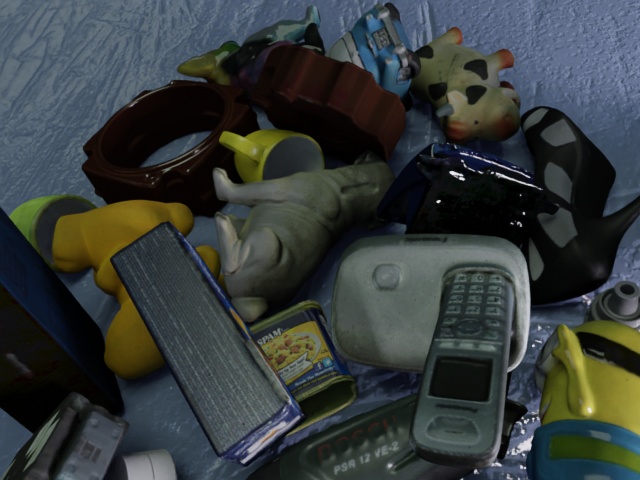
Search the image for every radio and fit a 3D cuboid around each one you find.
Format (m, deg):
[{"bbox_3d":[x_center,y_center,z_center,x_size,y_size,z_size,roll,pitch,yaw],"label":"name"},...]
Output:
[{"bbox_3d":[-0.265,0.067,0.467,0.073,0.229,0.131,-28,44,-14],"label":"radio"}]

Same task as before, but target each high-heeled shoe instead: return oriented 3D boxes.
[{"bbox_3d":[0.223,-0.042,0.540,0.145,0.086,0.249,-45,25,17],"label":"high-heeled shoe"}]

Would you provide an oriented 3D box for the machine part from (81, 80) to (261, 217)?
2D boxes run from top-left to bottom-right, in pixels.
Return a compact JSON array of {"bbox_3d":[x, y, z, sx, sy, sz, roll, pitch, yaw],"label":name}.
[{"bbox_3d":[-0.191,-0.122,0.709,0.202,0.087,0.201,15,56,30],"label":"machine part"}]

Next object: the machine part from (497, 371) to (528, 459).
[{"bbox_3d":[0.133,0.103,0.441,0.084,0.039,0.139,4,53,32],"label":"machine part"}]

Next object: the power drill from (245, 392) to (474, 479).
[{"bbox_3d":[0.035,0.218,0.346,0.232,0.085,0.207,-33,41,0],"label":"power drill"}]

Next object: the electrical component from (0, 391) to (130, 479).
[{"bbox_3d":[-0.204,0.186,0.402,0.134,0.058,0.115,-43,21,26],"label":"electrical component"}]

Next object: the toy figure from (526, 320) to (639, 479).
[{"bbox_3d":[0.190,0.136,0.365,0.089,0.082,0.180,18,47,6],"label":"toy figure"}]

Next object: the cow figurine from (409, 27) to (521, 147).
[{"bbox_3d":[0.168,-0.178,0.648,0.127,0.085,0.195,-29,44,-6],"label":"cow figurine"}]

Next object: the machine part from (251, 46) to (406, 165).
[{"bbox_3d":[0.011,-0.141,0.604,0.180,0.179,0.056,20,81,31],"label":"machine part"}]

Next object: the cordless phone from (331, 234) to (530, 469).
[{"bbox_3d":[0.065,0.074,0.368,0.147,0.088,0.184,0,30,23],"label":"cordless phone"}]

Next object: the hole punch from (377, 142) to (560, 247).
[{"bbox_3d":[0.123,-0.030,0.486,0.142,0.115,0.092,16,29,-15],"label":"hole punch"}]

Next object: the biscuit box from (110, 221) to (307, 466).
[{"bbox_3d":[-0.093,0.074,0.430,0.063,0.059,0.203,-36,60,-8],"label":"biscuit box"}]

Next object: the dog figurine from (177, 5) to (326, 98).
[{"bbox_3d":[-0.090,-0.230,0.764,0.219,0.108,0.192,-15,49,10],"label":"dog figurine"}]

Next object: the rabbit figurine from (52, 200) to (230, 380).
[{"bbox_3d":[-0.173,0.053,0.550,0.162,0.121,0.173,-10,61,-4],"label":"rabbit figurine"}]

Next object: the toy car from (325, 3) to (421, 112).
[{"bbox_3d":[0.054,-0.200,0.641,0.103,0.161,0.109,-22,87,0],"label":"toy car"}]

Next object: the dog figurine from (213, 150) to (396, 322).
[{"bbox_3d":[-0.001,-0.005,0.535,0.191,0.121,0.172,-8,64,-4],"label":"dog figurine"}]
